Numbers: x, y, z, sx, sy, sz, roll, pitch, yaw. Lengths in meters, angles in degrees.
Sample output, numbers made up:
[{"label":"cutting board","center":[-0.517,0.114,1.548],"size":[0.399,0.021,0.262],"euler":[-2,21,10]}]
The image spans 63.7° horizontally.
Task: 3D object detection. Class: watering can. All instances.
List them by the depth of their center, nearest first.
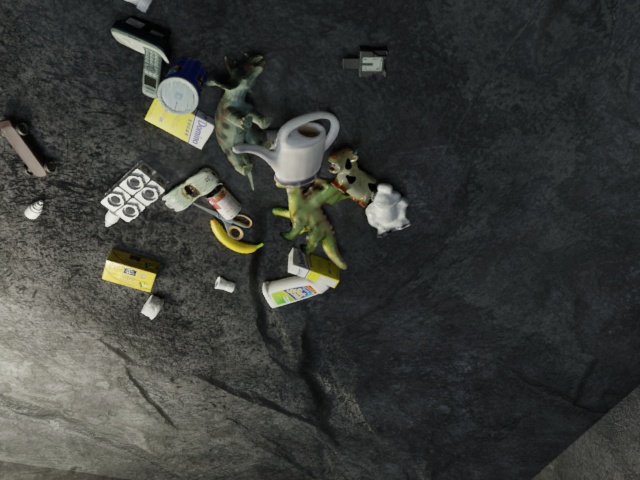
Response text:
[{"label":"watering can","center":[-0.090,-0.240,1.426],"size":[0.351,0.219,0.105],"euler":[-26,55,-28]}]

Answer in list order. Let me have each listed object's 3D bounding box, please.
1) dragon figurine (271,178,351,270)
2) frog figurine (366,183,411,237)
[{"label":"dragon figurine","center":[0.005,-0.082,1.627],"size":[0.406,0.240,0.125],"euler":[34,22,-26]},{"label":"frog figurine","center":[0.205,-0.107,1.607],"size":[0.136,0.157,0.125],"euler":[-14,19,27]}]
